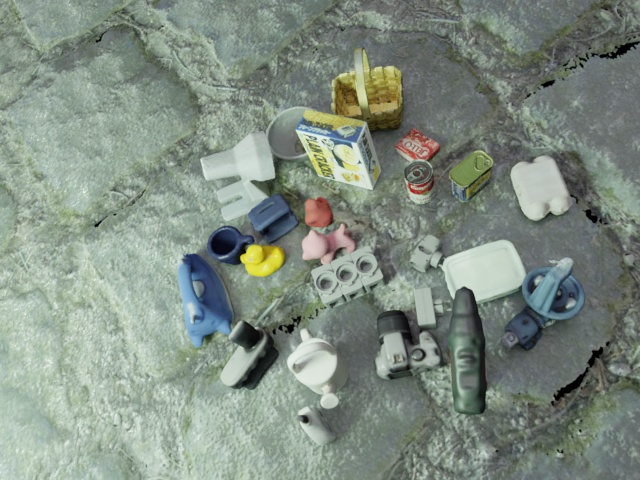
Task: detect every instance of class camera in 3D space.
[{"bbox_3d":[0.178,0.215,1.217,0.143,0.101,0.136,-14,63,9],"label":"camera"}]

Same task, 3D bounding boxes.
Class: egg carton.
[{"bbox_3d":[0.498,-0.119,1.299,0.107,0.069,0.150,-16,63,8],"label":"egg carton"}]

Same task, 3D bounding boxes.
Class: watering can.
[{"bbox_3d":[-0.003,0.262,1.192,0.101,0.194,0.172,-45,62,-7],"label":"watering can"}]

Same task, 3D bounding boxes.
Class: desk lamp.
[{"bbox_3d":[-0.193,-0.161,1.430,0.203,0.214,0.118,-23,62,5],"label":"desk lamp"}]

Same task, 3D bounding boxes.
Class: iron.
[{"bbox_3d":[-0.301,0.116,1.373,0.118,0.142,0.258,-25,62,4],"label":"iron"}]

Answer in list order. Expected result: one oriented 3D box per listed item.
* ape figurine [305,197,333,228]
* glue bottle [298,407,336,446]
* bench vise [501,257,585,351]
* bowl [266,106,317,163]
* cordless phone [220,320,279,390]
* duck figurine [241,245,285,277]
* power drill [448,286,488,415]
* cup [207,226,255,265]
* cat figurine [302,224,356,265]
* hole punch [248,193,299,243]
[{"bbox_3d":[-0.009,-0.073,1.407,0.078,0.092,0.076,-43,62,-6],"label":"ape figurine"},{"bbox_3d":[-0.016,0.370,1.158,0.037,0.173,0.078,-32,61,0],"label":"glue bottle"},{"bbox_3d":[0.442,0.128,1.115,0.121,0.220,0.207,22,74,24],"label":"bench vise"},{"bbox_3d":[-0.056,-0.268,1.520,0.167,0.075,0.167,-6,64,13],"label":"bowl"},{"bbox_3d":[-0.178,0.247,1.253,0.094,0.185,0.148,26,75,25],"label":"cordless phone"},{"bbox_3d":[-0.143,0.040,1.396,0.104,0.086,0.077,-19,62,7],"label":"duck figurine"},{"bbox_3d":[0.287,0.229,1.118,0.075,0.209,0.229,-4,65,14],"label":"power drill"},{"bbox_3d":[-0.208,0.020,1.418,0.117,0.095,0.091,-12,63,10],"label":"cup"},{"bbox_3d":[0.012,0.005,1.350,0.128,0.118,0.067,-32,61,0],"label":"cat figurine"},{"bbox_3d":[-0.125,-0.064,1.436,0.108,0.091,0.101,-35,62,-2],"label":"hole punch"}]
